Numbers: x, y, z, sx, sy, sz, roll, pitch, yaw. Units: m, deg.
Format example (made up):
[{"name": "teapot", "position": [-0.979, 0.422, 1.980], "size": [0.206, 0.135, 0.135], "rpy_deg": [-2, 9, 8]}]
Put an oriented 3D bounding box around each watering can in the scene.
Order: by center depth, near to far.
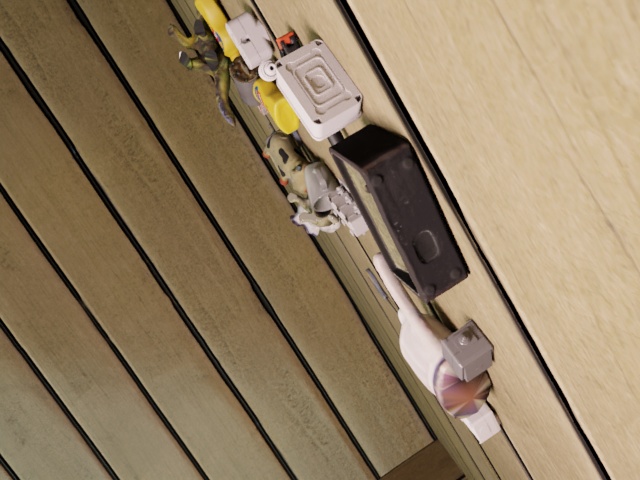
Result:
[{"name": "watering can", "position": [0.204, 0.191, 0.969], "size": [0.104, 0.341, 0.228], "rpy_deg": [-33, 30, -5]}]

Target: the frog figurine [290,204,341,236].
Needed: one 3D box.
[{"name": "frog figurine", "position": [0.005, -0.081, 1.614], "size": [0.158, 0.136, 0.125], "rpy_deg": [-17, 26, 49]}]

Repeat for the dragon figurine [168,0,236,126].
[{"name": "dragon figurine", "position": [-0.277, -0.510, 1.453], "size": [0.121, 0.409, 0.245], "rpy_deg": [-22, 3, 28]}]
